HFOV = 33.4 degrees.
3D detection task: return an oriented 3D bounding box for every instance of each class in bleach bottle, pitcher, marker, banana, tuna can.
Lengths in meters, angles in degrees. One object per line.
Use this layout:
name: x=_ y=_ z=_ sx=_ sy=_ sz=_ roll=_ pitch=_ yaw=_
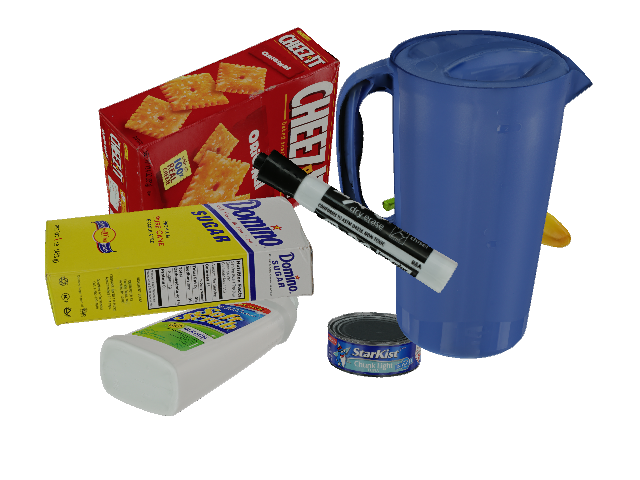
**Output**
bleach bottle: x=-0.109 y=0.099 z=1.116 sx=0.103 sy=0.068 sz=0.250 roll=16 pitch=23 yaw=28
pitcher: x=0.106 y=-0.034 z=0.832 sx=0.149 sy=0.243 sz=0.144 roll=23 pitch=35 yaw=36
marker: x=0.017 y=-0.012 z=0.567 sx=0.121 sy=0.020 sz=0.020 roll=32 pitch=3 yaw=5
banana: x=0.168 y=-0.028 z=1.113 sx=0.198 sy=0.037 sz=0.069 roll=11 pitch=38 yaw=23
tuna can: x=0.049 y=0.093 z=0.963 sx=0.086 sy=0.034 sz=0.086 roll=2 pitch=14 yaw=-1

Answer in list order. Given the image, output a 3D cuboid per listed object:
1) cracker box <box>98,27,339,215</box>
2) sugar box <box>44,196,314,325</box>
cracker box: x=-0.087 y=-0.077 z=0.965 sx=0.213 sy=0.164 sz=0.072 roll=-27 pitch=54 yaw=-28
sugar box: x=-0.099 y=0.011 z=0.742 sx=0.176 sy=0.048 sz=0.093 roll=-9 pitch=27 yaw=-10
